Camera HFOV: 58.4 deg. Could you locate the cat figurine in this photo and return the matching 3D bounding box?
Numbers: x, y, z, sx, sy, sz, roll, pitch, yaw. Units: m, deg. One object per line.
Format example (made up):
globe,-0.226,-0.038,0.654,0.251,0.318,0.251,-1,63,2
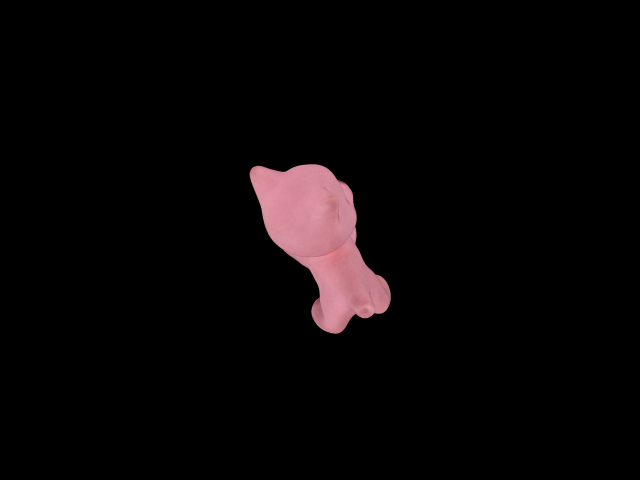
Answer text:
cat figurine,0.004,0.001,0.400,0.067,0.118,0.128,-28,83,-3
